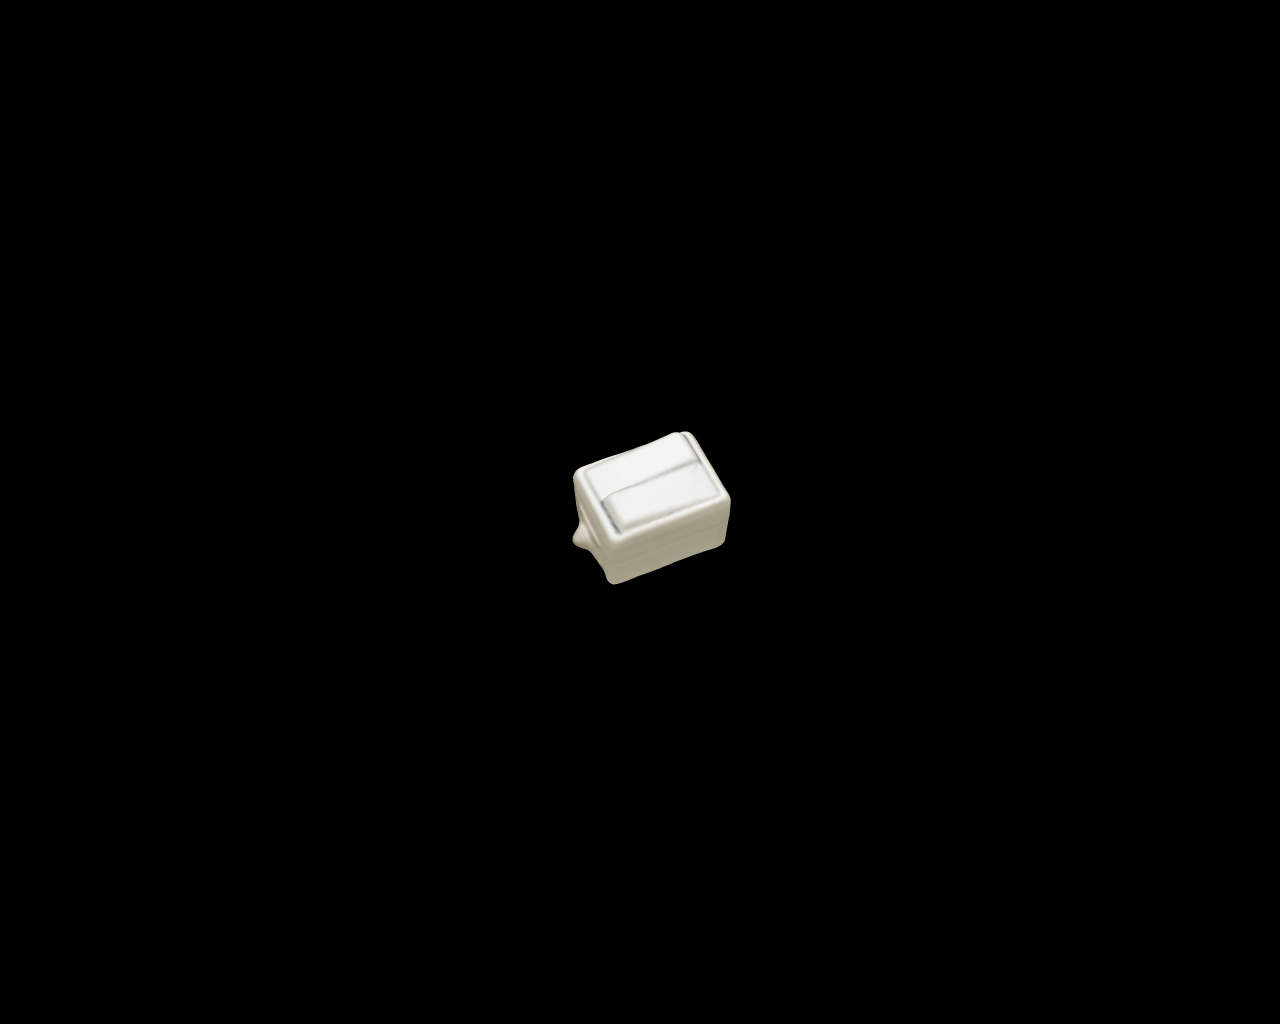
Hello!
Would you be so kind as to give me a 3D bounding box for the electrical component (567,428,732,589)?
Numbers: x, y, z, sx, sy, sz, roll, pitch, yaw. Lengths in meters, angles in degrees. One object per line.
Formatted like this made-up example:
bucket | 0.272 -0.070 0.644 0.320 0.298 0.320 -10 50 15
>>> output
electrical component | 0.001 -0.003 0.650 0.096 0.062 0.061 -20 -31 -13
